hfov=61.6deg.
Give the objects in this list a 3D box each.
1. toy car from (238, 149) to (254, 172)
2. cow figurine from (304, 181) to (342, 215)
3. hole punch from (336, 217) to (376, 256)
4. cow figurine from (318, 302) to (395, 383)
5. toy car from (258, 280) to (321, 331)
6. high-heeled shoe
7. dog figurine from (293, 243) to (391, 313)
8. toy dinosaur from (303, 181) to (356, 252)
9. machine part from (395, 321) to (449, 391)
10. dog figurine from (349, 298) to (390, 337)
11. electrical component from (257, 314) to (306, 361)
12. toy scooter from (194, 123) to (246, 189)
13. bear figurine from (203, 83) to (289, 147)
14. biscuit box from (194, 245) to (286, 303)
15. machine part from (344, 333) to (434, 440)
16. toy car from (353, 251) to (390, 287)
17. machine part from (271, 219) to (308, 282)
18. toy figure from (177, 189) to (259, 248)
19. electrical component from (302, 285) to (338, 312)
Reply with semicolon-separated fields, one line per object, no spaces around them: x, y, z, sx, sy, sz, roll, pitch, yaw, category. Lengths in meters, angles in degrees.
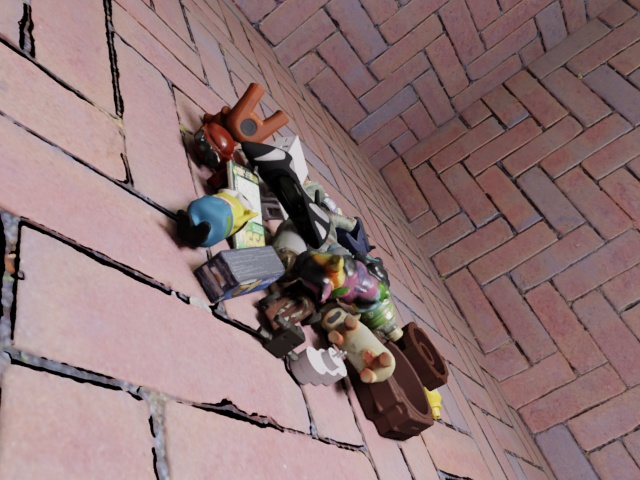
-0.144;-0.182;1.294;0.201;0.074;0.056;7;85;-71;toy car
-0.003;-0.091;1.567;0.167;0.068;0.098;47;23;-26;cow figurine
0.066;0.009;1.453;0.092;0.142;0.115;-46;120;-48;hole punch
0.069;0.195;1.052;0.195;0.085;0.127;44;-2;29;cow figurine
-0.048;0.125;0.979;0.089;0.053;0.202;63;14;4;toy car
-0.071;-0.084;1.071;0.248;0.086;0.145;30;51;-36;high-heeled shoe
0.046;0.077;1.012;0.192;0.108;0.219;28;4;4;dog figurine
-0.006;0.003;1.272;0.192;0.131;0.405;32;29;-29;toy dinosaur
0.250;0.287;1.329;0.179;0.056;0.179;48;17;-20;machine part
0.138;0.202;1.302;0.190;0.121;0.172;56;28;-46;dog figurine
-0.055;0.159;0.863;0.094;0.063;0.021;47;17;-31;electrical component
-0.201;-0.153;1.072;0.184;0.075;0.135;60;16;-1;toy scooter
-0.174;-0.267;1.202;0.120;0.132;0.196;45;-6;-26;bear figurine
-0.124;0.053;0.889;0.063;0.059;0.202;57;16;9;biscuit box
0.149;0.309;1.135;0.200;0.087;0.202;36;23;-50;machine part
0.109;0.098;1.418;0.161;0.103;0.109;7;60;-57;toy car
-0.064;0.019;1.114;0.079;0.079;0.243;51;15;-16;machine part
-0.175;-0.034;0.882;0.082;0.089;0.180;53;24;-5;toy figure
-0.003;0.108;1.146;0.102;0.078;0.045;52;-26;6;electrical component
